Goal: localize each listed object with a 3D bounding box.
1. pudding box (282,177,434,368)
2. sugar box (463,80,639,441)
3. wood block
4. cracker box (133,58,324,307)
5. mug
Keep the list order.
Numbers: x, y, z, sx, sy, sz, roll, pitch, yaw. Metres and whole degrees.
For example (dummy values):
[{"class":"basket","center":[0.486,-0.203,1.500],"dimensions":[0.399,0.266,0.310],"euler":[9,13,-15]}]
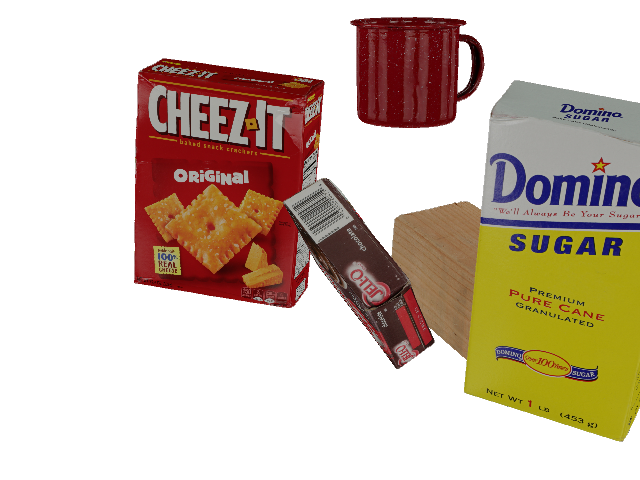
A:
[{"class":"pudding box","center":[0.027,0.022,0.730],"dimensions":[0.039,0.114,0.090],"euler":[-32,-35,-4]},{"class":"sugar box","center":[0.128,0.013,0.545],"dimensions":[0.093,0.176,0.048],"euler":[14,37,23]},{"class":"wood block","center":[0.157,0.049,0.986],"dimensions":[0.090,0.090,0.206],"euler":[-13,30,-25]},{"class":"cracker box","center":[-0.090,-0.052,1.013],"dimensions":[0.164,0.214,0.072],"euler":[9,23,11]},{"class":"mug","center":[0.081,-0.138,0.871],"dimensions":[0.117,0.081,0.093],"euler":[-8,17,-25]}]
